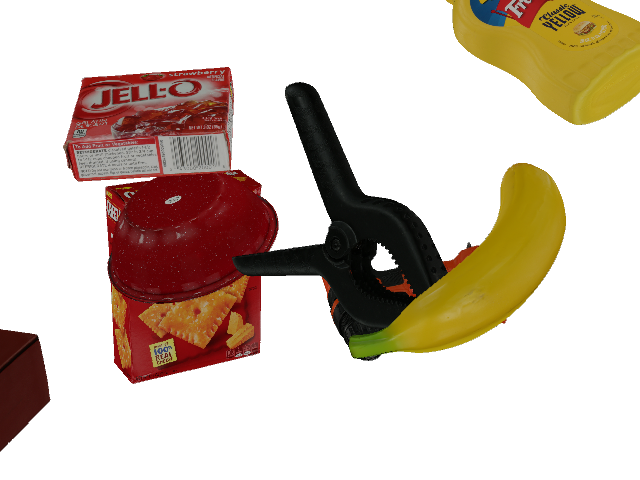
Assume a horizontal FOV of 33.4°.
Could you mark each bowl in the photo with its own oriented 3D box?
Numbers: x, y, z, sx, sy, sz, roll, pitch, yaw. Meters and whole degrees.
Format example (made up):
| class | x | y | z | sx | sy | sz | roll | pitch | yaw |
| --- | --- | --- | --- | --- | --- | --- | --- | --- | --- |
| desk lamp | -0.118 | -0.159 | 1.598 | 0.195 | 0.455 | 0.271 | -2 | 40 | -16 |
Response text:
| class | x | y | z | sx | sy | sz | roll | pitch | yaw |
| --- | --- | --- | --- | --- | --- | --- | --- | --- | --- |
| bowl | -0.122 | -0.017 | 0.947 | 0.162 | 0.055 | 0.162 | -12 | 37 | 9 |

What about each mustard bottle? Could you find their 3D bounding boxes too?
| class | x | y | z | sx | sy | sz | roll | pitch | yaw |
| --- | --- | --- | --- | --- | --- | --- | --- | --- | --- |
| mustard bottle | 0.159 | -0.167 | 0.818 | 0.096 | 0.058 | 0.192 | -34 | 55 | -20 |

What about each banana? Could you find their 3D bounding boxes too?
| class | x | y | z | sx | sy | sz | roll | pitch | yaw |
| --- | --- | --- | --- | --- | --- | --- | --- | --- | --- |
| banana | 0.093 | 0.005 | 0.573 | 0.070 | 0.037 | 0.197 | 14 | 36 | 32 |

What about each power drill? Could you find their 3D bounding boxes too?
| class | x | y | z | sx | sy | sz | roll | pitch | yaw |
| --- | --- | --- | --- | --- | --- | --- | --- | --- | --- |
| power drill | 0.101 | 0.062 | 1.143 | 0.187 | 0.057 | 0.184 | -5 | 29 | -8 |

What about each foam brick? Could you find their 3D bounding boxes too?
| class | x | y | z | sx | sy | sz | roll | pitch | yaw |
| --- | --- | --- | --- | --- | --- | --- | --- | --- | --- |
| foam brick | -0.218 | 0.098 | 0.679 | 0.053 | 0.051 | 0.078 | 6 | 29 | 22 |

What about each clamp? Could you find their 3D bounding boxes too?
| class | x | y | z | sx | sy | sz | roll | pitch | yaw |
| --- | --- | --- | --- | --- | --- | --- | --- | --- | --- |
| clamp | 0.021 | -0.010 | 0.769 | 0.036 | 0.165 | 0.210 | -11 | 33 | -44 |

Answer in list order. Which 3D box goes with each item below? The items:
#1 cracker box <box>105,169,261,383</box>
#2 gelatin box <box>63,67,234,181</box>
| class | x | y | z | sx | sy | sz | roll | pitch | yaw |
| --- | --- | --- | --- | --- | --- | --- | --- | --- | --- |
| cracker box | -0.150 | 0.039 | 1.200 | 0.163 | 0.214 | 0.072 | -10 | 23 | -28 |
| gelatin box | -0.094 | -0.067 | 0.603 | 0.089 | 0.030 | 0.073 | -4 | 37 | 0 |
